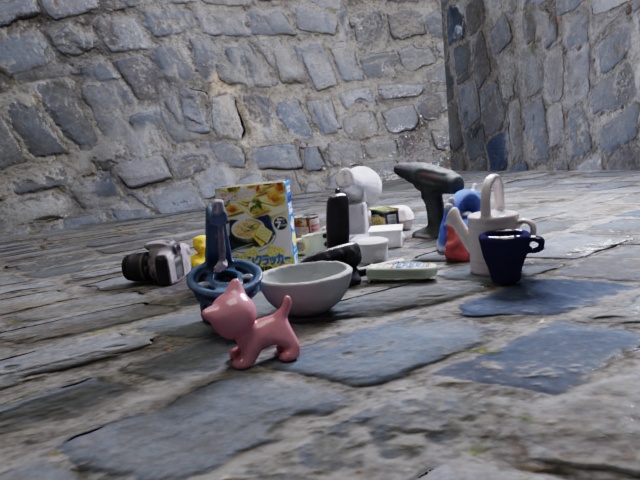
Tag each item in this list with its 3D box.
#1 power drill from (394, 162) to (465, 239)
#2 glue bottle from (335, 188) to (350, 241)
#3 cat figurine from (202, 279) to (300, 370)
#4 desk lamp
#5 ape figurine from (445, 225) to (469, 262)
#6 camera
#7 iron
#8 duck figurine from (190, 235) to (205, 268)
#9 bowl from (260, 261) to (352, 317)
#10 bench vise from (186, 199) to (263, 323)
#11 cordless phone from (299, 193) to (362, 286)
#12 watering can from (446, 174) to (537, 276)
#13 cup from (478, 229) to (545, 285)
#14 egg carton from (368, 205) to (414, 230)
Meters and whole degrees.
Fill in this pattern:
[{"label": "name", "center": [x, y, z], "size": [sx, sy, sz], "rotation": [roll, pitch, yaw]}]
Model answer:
[{"label": "power drill", "center": [0.296, -0.113, 1.580], "size": [0.076, 0.208, 0.228], "rotation": [-14, 13, -38]}, {"label": "glue bottle", "center": [0.051, -0.043, 1.428], "size": [0.037, 0.173, 0.078], "rotation": [-7, 10, -6]}, {"label": "cat figurine", "center": [-0.096, 0.110, 0.787], "size": [0.128, 0.118, 0.067], "rotation": [-8, 10, -14]}, {"label": "desk lamp", "center": [0.100, -0.100, 1.612], "size": [0.117, 0.213, 0.204], "rotation": [-2, 11, 21]}, {"label": "ape figurine", "center": [0.302, 0.000, 1.265], "size": [0.078, 0.092, 0.075], "rotation": [-15, 13, -42]}, {"label": "camera", "center": [-0.395, 0.049, 1.376], "size": [0.136, 0.101, 0.143], "rotation": [-5, 10, 7]}, {"label": "iron", "center": [0.353, -0.059, 1.434], "size": [0.118, 0.141, 0.259], "rotation": [1, 12, 34]}, {"label": "duck figurine", "center": [-0.305, 0.031, 1.470], "size": [0.104, 0.086, 0.077], "rotation": [-6, 10, 2]}, {"label": "bowl", "center": [-0.023, 0.090, 0.994], "size": [0.167, 0.075, 0.167], "rotation": [-6, 10, 1]}, {"label": "bench vise", "center": [-0.177, 0.040, 0.944], "size": [0.122, 0.220, 0.206], "rotation": [-14, 12, -38]}, {"label": "cordless phone", "center": [0.010, 0.004, 1.143], "size": [0.148, 0.185, 0.093], "rotation": [-15, 14, -43]}, {"label": "watering can", "center": [0.335, -0.033, 1.134], "size": [0.172, 0.194, 0.101], "rotation": [-3, 10, 17]}, {"label": "cup", "center": [0.349, 0.033, 1.038], "size": [0.117, 0.095, 0.092], "rotation": [2, 13, 39]}, {"label": "egg carton", "center": [0.214, -0.066, 1.769], "size": [0.150, 0.069, 0.107], "rotation": [-5, 10, 6]}]
